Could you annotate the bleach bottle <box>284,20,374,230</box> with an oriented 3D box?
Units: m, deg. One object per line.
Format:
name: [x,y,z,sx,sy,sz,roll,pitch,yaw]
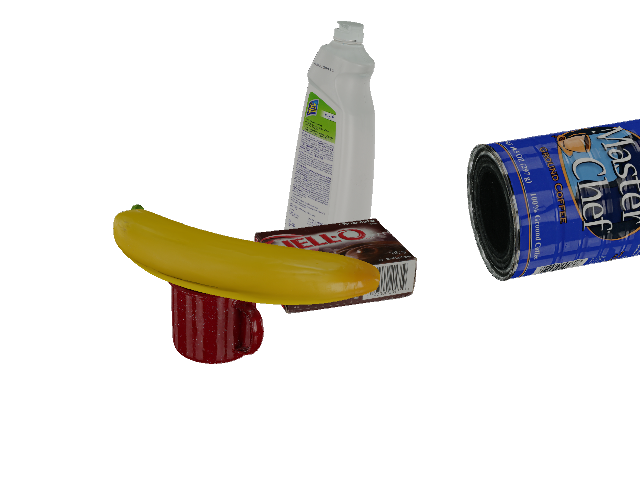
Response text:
bleach bottle: [0.020,-0.104,1.135,0.067,0.251,0.103,-10,25,-42]

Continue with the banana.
banana: [-0.062,0.008,0.672,0.198,0.037,0.069,17,35,27]

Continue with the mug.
mug: [-0.095,0.070,1.030,0.093,0.081,0.117,-22,36,-40]

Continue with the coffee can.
coffee can: [0.192,-0.032,0.790,0.140,0.103,0.103,-10,1,-8]

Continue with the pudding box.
pudding box: [0.010,0.019,0.878,0.113,0.039,0.090,-5,25,-19]
